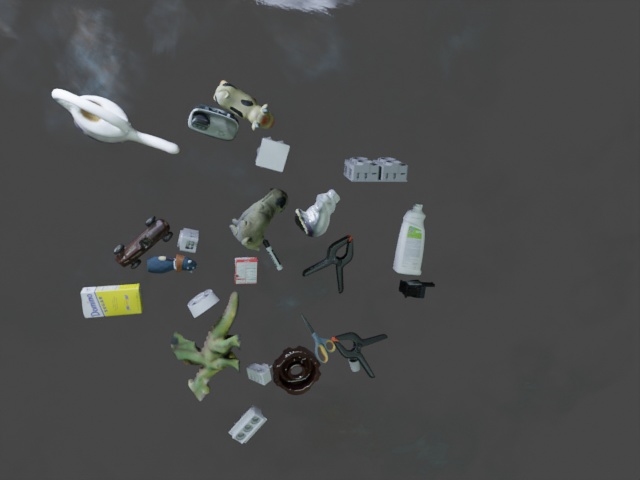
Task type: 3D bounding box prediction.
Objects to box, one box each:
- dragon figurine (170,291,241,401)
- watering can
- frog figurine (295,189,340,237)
[{"bbox_3d":[-0.386,0.359,1.747,0.243,0.124,0.405,0,106,-4],"label":"dragon figurine"},{"bbox_3d":[-0.565,-0.314,1.435,0.345,0.224,0.104,27,83,-20],"label":"watering can"},{"bbox_3d":[0.005,-0.085,1.691,0.160,0.125,0.134,-27,145,-12],"label":"frog figurine"}]
